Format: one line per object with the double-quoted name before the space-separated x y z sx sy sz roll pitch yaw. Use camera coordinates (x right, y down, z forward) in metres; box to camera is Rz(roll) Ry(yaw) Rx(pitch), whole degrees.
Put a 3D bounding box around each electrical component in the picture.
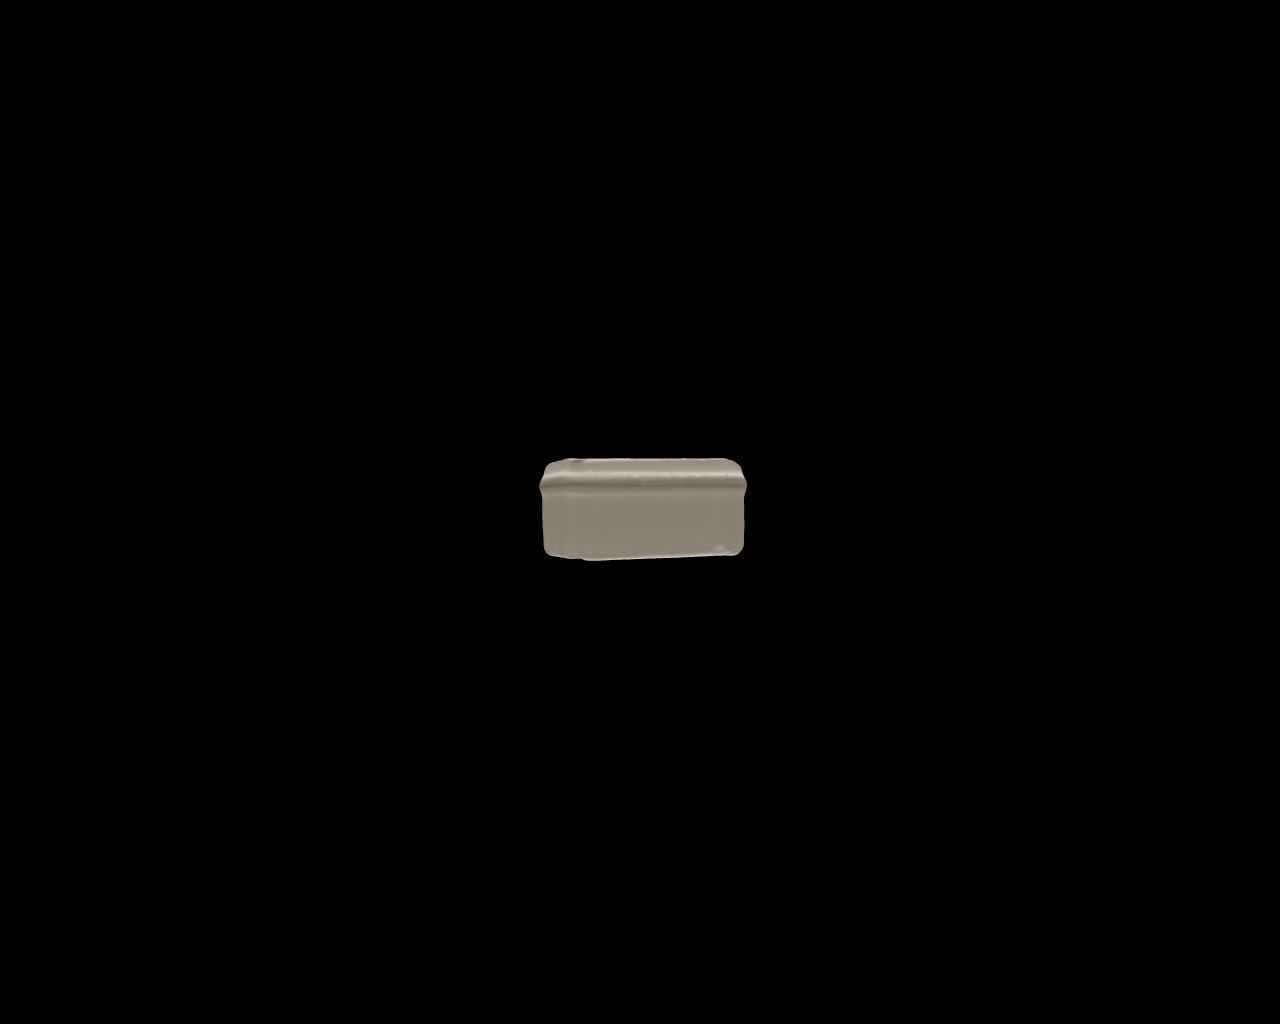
"electrical component" 0.001 -0.003 0.650 0.113 0.057 0.078 0 0 -17
